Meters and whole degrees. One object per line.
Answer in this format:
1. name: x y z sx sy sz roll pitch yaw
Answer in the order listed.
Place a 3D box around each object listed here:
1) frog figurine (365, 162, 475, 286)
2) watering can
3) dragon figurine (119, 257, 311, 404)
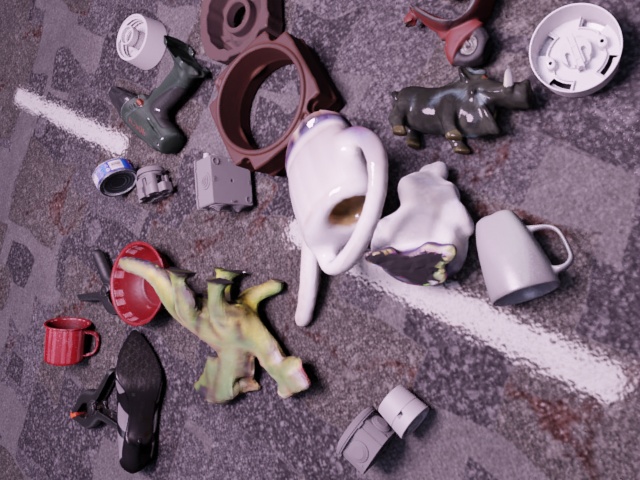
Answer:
1. frog figurine: 0.139 -0.023 0.706 0.136 0.121 0.163 -21 39 38
2. watering can: 0.002 -0.038 0.759 0.340 0.104 0.229 119 145 -44
3. dragon figurine: -0.187 0.165 0.872 0.411 0.123 0.241 7 98 28
